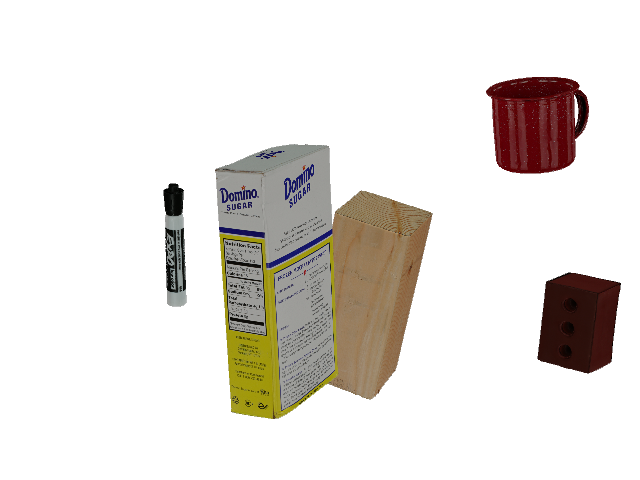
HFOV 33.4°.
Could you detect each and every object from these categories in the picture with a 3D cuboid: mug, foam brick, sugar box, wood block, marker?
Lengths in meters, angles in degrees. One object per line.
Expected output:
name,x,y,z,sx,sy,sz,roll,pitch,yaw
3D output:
mug,0.230,-0.121,1.104,0.117,0.081,0.093,-18,23,-27
foam brick,0.234,0.074,0.968,0.053,0.078,0.051,13,17,36
sugar box,-0.029,0.026,0.747,0.048,0.176,0.093,4,16,29
wood block,0.053,0.061,1.213,0.090,0.206,0.090,19,24,17
marker,-0.137,0.004,1.008,0.020,0.121,0.020,1,22,-1
